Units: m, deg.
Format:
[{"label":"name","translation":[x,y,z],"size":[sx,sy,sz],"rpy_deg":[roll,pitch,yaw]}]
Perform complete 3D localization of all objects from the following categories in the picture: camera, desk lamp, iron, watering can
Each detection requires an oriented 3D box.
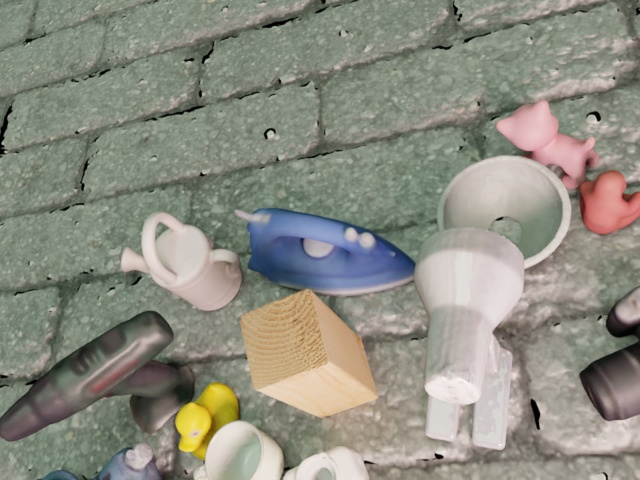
[{"label":"camera","translation":[0.357,0.130,0.633],"size":[0.136,0.101,0.143],"rpy_deg":[-26,60,8]},{"label":"desk lamp","translation":[0.166,0.116,0.646],"size":[0.117,0.214,0.203],"rpy_deg":[2,67,22]},{"label":"iron","translation":[0.007,0.003,0.801],"size":[0.257,0.142,0.119],"rpy_deg":[7,69,23]},{"label":"watering can","translation":[-0.207,0.030,0.837],"size":[0.172,0.194,0.100],"rpy_deg":[-25,60,8]}]

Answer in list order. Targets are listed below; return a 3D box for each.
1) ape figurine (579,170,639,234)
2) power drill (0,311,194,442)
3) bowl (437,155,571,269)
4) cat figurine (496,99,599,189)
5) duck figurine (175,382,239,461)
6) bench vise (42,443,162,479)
[{"label":"ape figurine","translation":[0.364,-0.055,0.723],"size":[0.076,0.092,0.077],"rpy_deg":[-47,59,-5]},{"label":"power drill","translation":[-0.274,0.199,0.774],"size":[0.230,0.209,0.075],"rpy_deg":[-43,59,-2]},{"label":"bowl","translation":[0.243,-0.024,0.764],"size":[0.167,0.075,0.167],"rpy_deg":[-8,64,17]},{"label":"cat figurine","translation":[0.306,-0.138,0.769],"size":[0.127,0.118,0.067],"rpy_deg":[27,78,29]},{"label":"duck figurine","translation":[-0.161,0.244,0.783],"size":[0.077,0.086,0.104],"rpy_deg":[7,69,23]},{"label":"bench vise","translation":[-0.322,0.324,0.727],"size":[0.121,0.220,0.207],"rpy_deg":[29,79,29]}]
